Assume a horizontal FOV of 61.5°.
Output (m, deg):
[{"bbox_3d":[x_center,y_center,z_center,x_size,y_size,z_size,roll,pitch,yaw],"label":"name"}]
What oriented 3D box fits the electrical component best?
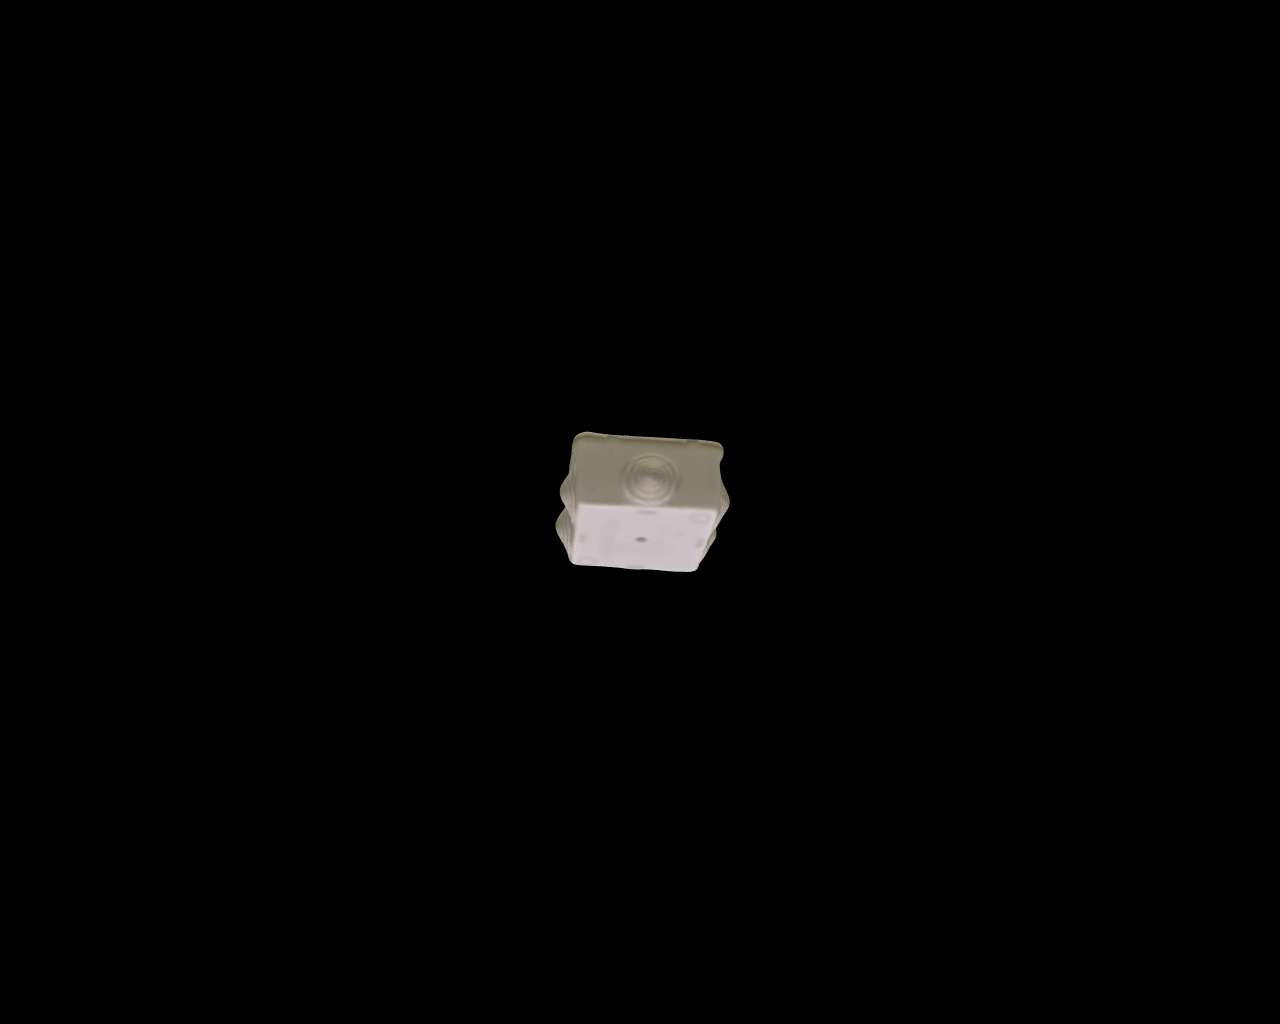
[{"bbox_3d":[0.001,-0.003,0.650,0.100,0.048,0.099,4,-29,-6],"label":"electrical component"}]
